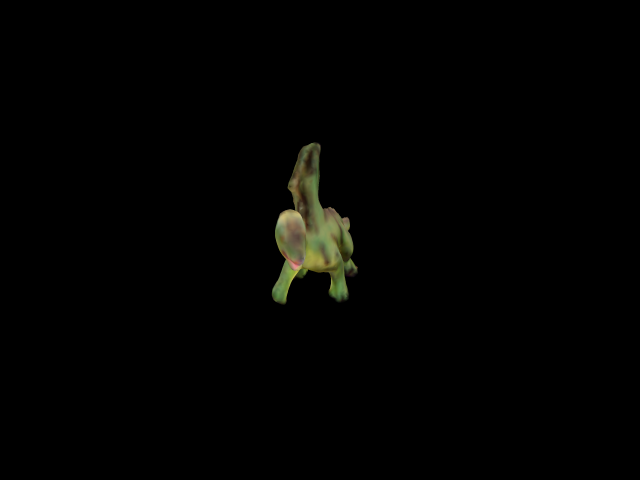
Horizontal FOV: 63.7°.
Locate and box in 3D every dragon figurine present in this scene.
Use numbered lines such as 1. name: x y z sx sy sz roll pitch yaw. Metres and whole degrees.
1. dragon figurine: 0.003 -0.043 0.850 0.122 0.238 0.418 5 26 10
